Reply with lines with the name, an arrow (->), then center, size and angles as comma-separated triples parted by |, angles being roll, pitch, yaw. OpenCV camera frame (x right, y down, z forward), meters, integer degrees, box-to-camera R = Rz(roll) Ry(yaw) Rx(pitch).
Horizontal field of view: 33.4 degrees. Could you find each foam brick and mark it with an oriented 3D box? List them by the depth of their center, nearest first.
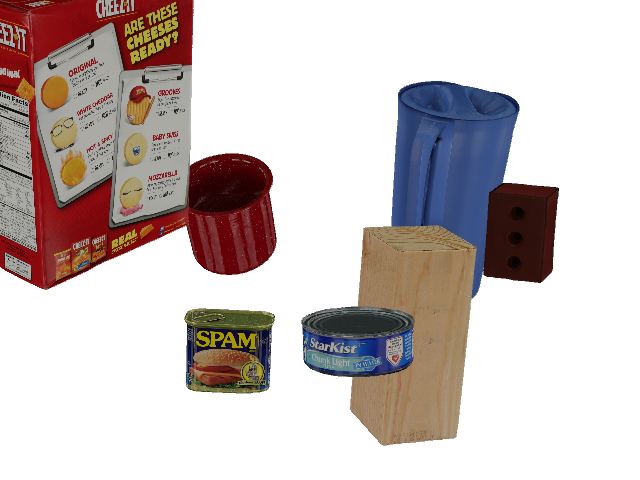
foam brick -> 0.176, -0.007, 0.933 | 0.053, 0.078, 0.051 | 7, 16, 22

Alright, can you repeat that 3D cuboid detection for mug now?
mug -> -0.094, -0.027, 1.008 | 0.117, 0.081, 0.093 | 28, 52, 34

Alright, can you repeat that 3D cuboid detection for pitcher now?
pitcher -> 0.138, -0.048, 1.208 | 0.149, 0.243, 0.145 | -5, 27, -19

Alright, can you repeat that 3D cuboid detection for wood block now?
wood block -> 0.094, 0.096, 1.104 | 0.090, 0.206, 0.091 | -2, 16, -20

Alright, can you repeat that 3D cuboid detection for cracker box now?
cracker box -> -0.177, -0.092, 0.824 | 0.072, 0.214, 0.163 | 20, 30, 31

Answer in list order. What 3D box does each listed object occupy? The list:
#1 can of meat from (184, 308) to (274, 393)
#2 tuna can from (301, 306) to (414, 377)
can of meat -> -0.105, 0.127, 1.226 | 0.102, 0.084, 0.057 | 3, 13, 1
tuna can -> 0.028, 0.076, 0.811 | 0.086, 0.034, 0.086 | -1, 10, 0
